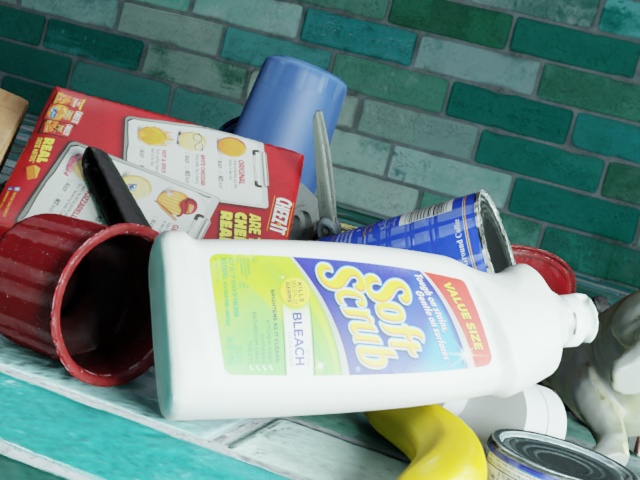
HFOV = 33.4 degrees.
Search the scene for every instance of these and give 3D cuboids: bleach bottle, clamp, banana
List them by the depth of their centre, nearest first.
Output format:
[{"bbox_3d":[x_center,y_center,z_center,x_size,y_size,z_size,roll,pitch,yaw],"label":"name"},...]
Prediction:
[{"bbox_3d":[0.054,0.112,0.574,0.069,0.037,0.197,16,5,3],"label":"banana"},{"bbox_3d":[0.035,0.043,0.595,0.250,0.102,0.068,-2,-17,-16],"label":"bleach bottle"},{"bbox_3d":[-0.120,0.018,0.728,0.210,0.036,0.164,27,40,1],"label":"clamp"}]

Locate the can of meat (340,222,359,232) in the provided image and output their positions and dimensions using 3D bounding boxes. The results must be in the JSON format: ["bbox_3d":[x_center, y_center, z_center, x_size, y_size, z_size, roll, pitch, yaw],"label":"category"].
[{"bbox_3d":[0.021,0.029,1.082,0.057,0.084,0.102,15,6,0],"label":"can of meat"}]

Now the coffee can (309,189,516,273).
[{"bbox_3d":[0.065,0.032,0.773,0.140,0.103,0.102,-17,-5,19],"label":"coffee can"}]

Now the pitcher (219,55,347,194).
[{"bbox_3d":[-0.065,-0.100,1.309,0.149,0.243,0.145,20,1,-9],"label":"pitcher"}]

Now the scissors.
[{"bbox_3d":[-0.006,0.001,0.861,0.096,0.202,0.016,-10,13,39],"label":"scissors"}]

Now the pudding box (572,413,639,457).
[{"bbox_3d":[0.270,0.144,0.835,0.113,0.039,0.090,15,5,-22],"label":"pudding box"}]

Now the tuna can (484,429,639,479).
[{"bbox_3d":[0.128,0.133,0.579,0.086,0.034,0.086,15,6,-2],"label":"tuna can"}]

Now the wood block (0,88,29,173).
[{"bbox_3d":[-0.300,-0.066,0.846,0.090,0.090,0.206,24,16,-15],"label":"wood block"}]

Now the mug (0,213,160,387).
[{"bbox_3d":[-0.134,0.036,0.624,0.082,0.093,0.117,13,-26,39],"label":"mug"}]

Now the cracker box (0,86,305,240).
[{"bbox_3d":[-0.131,-0.020,0.836,0.213,0.072,0.164,15,45,-5],"label":"cracker box"}]

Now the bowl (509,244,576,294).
[{"bbox_3d":[0.132,0.070,0.865,0.161,0.162,0.055,13,50,-23],"label":"bowl"}]

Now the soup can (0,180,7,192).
[{"bbox_3d":[-0.266,-0.031,0.990,0.068,0.068,0.102,14,6,-8],"label":"soup can"}]
